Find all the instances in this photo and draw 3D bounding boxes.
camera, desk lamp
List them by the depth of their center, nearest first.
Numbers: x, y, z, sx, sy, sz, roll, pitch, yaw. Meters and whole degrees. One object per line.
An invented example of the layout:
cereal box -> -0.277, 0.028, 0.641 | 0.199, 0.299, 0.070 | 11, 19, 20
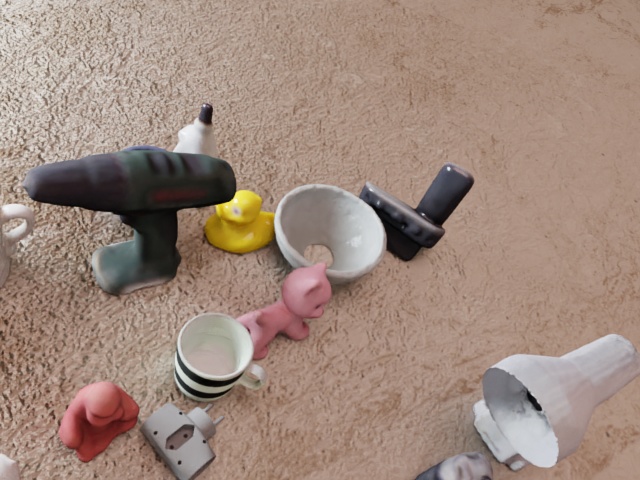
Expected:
camera -> 0.142, 0.315, 0.627 | 0.137, 0.100, 0.143 | 0, 54, -22
desk lamp -> 0.275, 0.197, 0.699 | 0.204, 0.213, 0.117 | -15, 61, -31

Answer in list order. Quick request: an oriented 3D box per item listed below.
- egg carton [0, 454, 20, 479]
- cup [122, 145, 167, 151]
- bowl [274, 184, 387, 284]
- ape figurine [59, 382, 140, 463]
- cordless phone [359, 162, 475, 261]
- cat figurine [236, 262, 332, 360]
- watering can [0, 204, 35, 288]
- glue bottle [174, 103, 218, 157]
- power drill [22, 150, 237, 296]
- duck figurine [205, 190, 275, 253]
egg carton -> -0.312, 0.269, 0.497 | 0.107, 0.069, 0.150 | 35, 49, 7
cup -> -0.247, -0.068, 0.770 | 0.118, 0.095, 0.091 | 13, 50, -12
bowl -> 0.008, 0.003, 0.833 | 0.168, 0.074, 0.167 | 11, 51, -14
ape figurine -> -0.226, 0.176, 0.590 | 0.078, 0.092, 0.076 | 2, 53, -21
cordless phone -> 0.144, -0.070, 0.872 | 0.147, 0.185, 0.094 | 31, 49, 3
cat figurine -> -0.038, 0.081, 0.724 | 0.128, 0.117, 0.067 | -23, 65, -34
watering can -> -0.400, -0.016, 0.600 | 0.100, 0.194, 0.173 | 44, 51, 14
glue bottle -> -0.169, -0.123, 0.792 | 0.078, 0.173, 0.037 | 35, 49, 7
power drill -> -0.216, -0.024, 0.673 | 0.230, 0.208, 0.075 | -16, 61, -31
duck figurine -> -0.105, -0.034, 0.808 | 0.105, 0.086, 0.077 | -1, 55, -23
